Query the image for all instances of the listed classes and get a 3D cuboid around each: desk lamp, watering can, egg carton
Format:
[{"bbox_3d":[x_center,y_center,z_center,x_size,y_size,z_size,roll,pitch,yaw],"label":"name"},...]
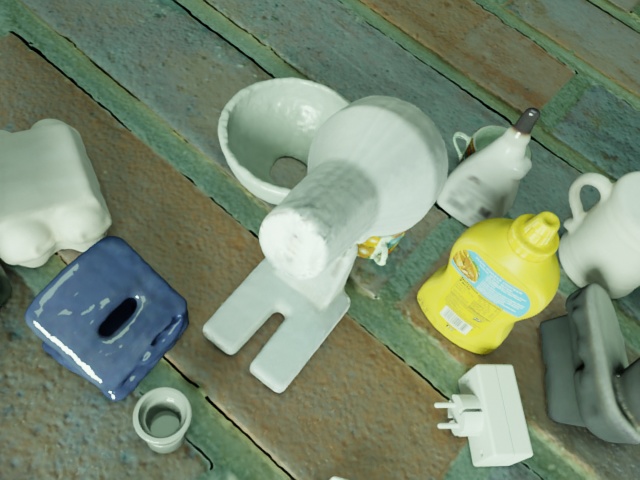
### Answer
[{"bbox_3d":[0.005,0.002,0.498,0.118,0.213,0.203,34,58,9],"label":"desk lamp"},{"bbox_3d":[0.354,-0.021,0.603,0.173,0.194,0.101,17,57,-2],"label":"watering can"},{"bbox_3d":[-0.270,-0.048,0.552,0.107,0.069,0.150,-20,65,-23],"label":"egg carton"}]

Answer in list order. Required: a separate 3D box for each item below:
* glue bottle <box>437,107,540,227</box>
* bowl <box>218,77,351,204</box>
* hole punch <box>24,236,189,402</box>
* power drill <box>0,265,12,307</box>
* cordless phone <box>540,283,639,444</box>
[{"bbox_3d":[0.188,-0.077,0.612,0.078,0.173,0.037,37,59,11],"label":"glue bottle"},{"bbox_3d":[-0.030,-0.095,0.632,0.167,0.074,0.167,6,58,-9],"label":"bowl"},{"bbox_3d":[-0.175,0.066,0.491,0.101,0.091,0.109,33,58,8],"label":"hole punch"},{"bbox_3d":[-0.319,-0.022,0.442,0.076,0.208,0.229,-31,70,-27],"label":"power drill"},{"bbox_3d":[0.288,0.096,0.522,0.094,0.185,0.147,7,58,-8],"label":"cordless phone"}]
